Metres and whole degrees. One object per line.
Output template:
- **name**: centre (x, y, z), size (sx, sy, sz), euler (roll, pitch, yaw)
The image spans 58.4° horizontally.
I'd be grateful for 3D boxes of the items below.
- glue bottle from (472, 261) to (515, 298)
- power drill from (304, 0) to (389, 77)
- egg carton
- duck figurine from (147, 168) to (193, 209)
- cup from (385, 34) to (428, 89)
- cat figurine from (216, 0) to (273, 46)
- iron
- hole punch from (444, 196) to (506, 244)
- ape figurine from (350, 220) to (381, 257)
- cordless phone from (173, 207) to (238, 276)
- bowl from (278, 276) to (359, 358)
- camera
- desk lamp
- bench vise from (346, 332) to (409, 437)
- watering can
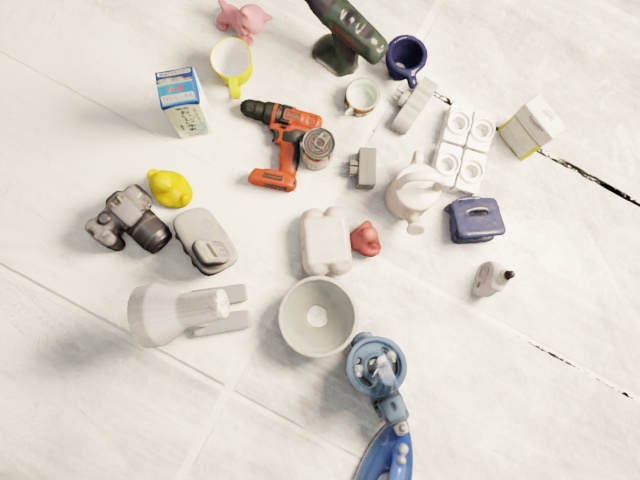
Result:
- **glue bottle**: centre (0.364, 0.078, 1.180), size (0.037, 0.173, 0.078), euler (22, 82, 0)
- **power drill**: centre (0.036, -0.438, 1.208), size (0.229, 0.208, 0.076), euler (36, 82, 2)
- **egg carton**: centre (0.011, 0.004, 1.221), size (0.107, 0.069, 0.150), euler (-6, 83, -4)
- **duck figurine**: centre (-0.320, -0.114, 1.208), size (0.104, 0.086, 0.077), euler (37, 82, 2)
- **cup**: centre (0.187, -0.380, 1.267), size (0.091, 0.095, 0.118), euler (-13, 84, -5)
- **cat figurine**: centre (-0.168, -0.486, 1.248), size (0.128, 0.117, 0.067), euler (32, 82, 1)
- **iron**: centre (0.137, 0.477, 1.132), size (0.118, 0.141, 0.258), euler (17, 82, -1)
- **hole punch**: centre (0.334, -0.047, 1.235), size (0.108, 0.091, 0.101), euler (-5, 83, -4)
- **ape figurine**: centre (0.100, -0.005, 1.216), size (0.076, 0.092, 0.078), euler (6, 82, -2)
- **cordless phone**: centre (-0.238, -0.002, 1.149), size (0.094, 0.185, 0.147), euler (-37, 86, -7)
- **bowl**: centre (-0.004, 0.161, 1.197), size (0.167, 0.074, 0.167), euler (0, 83, -3)
- **camera**: centre (-0.388, -0.027, 1.186), size (0.137, 0.100, 0.143), euler (43, 83, 3)
- **desk lamp**: centre (-0.248, 0.136, 1.116), size (0.203, 0.213, 0.118), euler (-9, 83, -4)
- **bench vise**: centre (0.136, 0.277, 1.118), size (0.121, 0.219, 0.207), euler (-40, 86, -7)
- **watering can**: centre (0.201, -0.099, 1.182), size (0.101, 0.194, 0.173), euler (-17, 84, -5)
